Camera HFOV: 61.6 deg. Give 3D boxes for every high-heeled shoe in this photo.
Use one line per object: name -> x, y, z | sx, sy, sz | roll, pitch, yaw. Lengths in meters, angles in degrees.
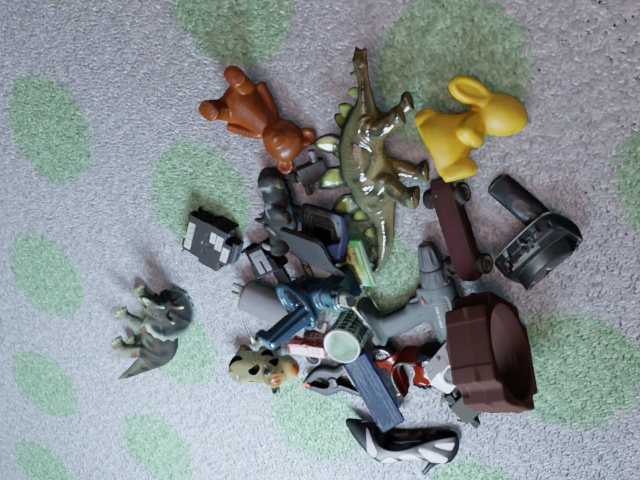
high-heeled shoe -> 0.188, 0.443, 1.233 | 0.249, 0.086, 0.145 | 28, 115, 8

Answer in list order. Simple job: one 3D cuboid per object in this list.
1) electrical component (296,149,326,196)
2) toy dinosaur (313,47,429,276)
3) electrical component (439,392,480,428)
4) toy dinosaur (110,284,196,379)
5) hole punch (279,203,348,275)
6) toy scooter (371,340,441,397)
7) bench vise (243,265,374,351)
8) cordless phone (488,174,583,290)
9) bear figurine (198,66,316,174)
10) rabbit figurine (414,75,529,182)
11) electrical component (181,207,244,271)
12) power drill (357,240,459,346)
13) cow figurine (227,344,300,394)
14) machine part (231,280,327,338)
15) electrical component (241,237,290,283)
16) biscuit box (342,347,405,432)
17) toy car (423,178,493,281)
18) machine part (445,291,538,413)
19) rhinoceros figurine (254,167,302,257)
electrical component -> -0.017, -0.135, 1.073 | 0.063, 0.021, 0.093 | -23, 127, 0
toy dinosaur -> 0.099, -0.117, 1.010 | 0.199, 0.105, 0.470 | 2, 118, 31
electrical component -> 0.308, 0.355, 1.159 | 0.102, 0.045, 0.078 | 38, 93, 1
toy dinosaur -> -0.435, 0.259, 1.408 | 0.192, 0.131, 0.404 | 26, 126, 12
hole punch -> -0.002, -0.003, 1.065 | 0.142, 0.092, 0.115 | 17, 149, 33
toy scooter -> 0.203, 0.284, 1.154 | 0.184, 0.075, 0.135 | -1, 111, 28
bench vise -> -0.035, 0.147, 1.084 | 0.224, 0.240, 0.128 | 18, 138, 51
cordless phone -> 0.353, -0.016, 0.963 | 0.184, 0.089, 0.146 | 46, 123, 12
bear figurine -> -0.114, -0.224, 1.038 | 0.196, 0.132, 0.120 | 45, 104, 7
rabbit figurine -> 0.258, -0.198, 0.911 | 0.173, 0.122, 0.162 | -21, 93, 16
electrical component -> -0.245, 0.003, 1.237 | 0.134, 0.058, 0.114 | 29, 123, 10
power drill -> 0.182, 0.126, 1.097 | 0.207, 0.086, 0.231 | -23, 104, 23
cow figurine -> -0.136, 0.306, 1.284 | 0.195, 0.127, 0.085 | -9, 111, 29
machine part -> -0.097, 0.157, 1.229 | 0.243, 0.079, 0.079 | 22, 119, 13
electrical component -> -0.115, 0.056, 1.210 | 0.075, 0.048, 0.119 | -19, 102, 31
biscuit box -> 0.115, 0.332, 1.202 | 0.063, 0.059, 0.202 | -29, 105, -2
toy car -> 0.256, -0.020, 0.995 | 0.089, 0.053, 0.202 | -11, 99, 53
machine part -> 0.311, 0.207, 0.979 | 0.087, 0.201, 0.201 | -19, 60, 35
rhinoceros figurine -> -0.090, -0.057, 1.126 | 0.112, 0.073, 0.190 | 3, 110, 33
